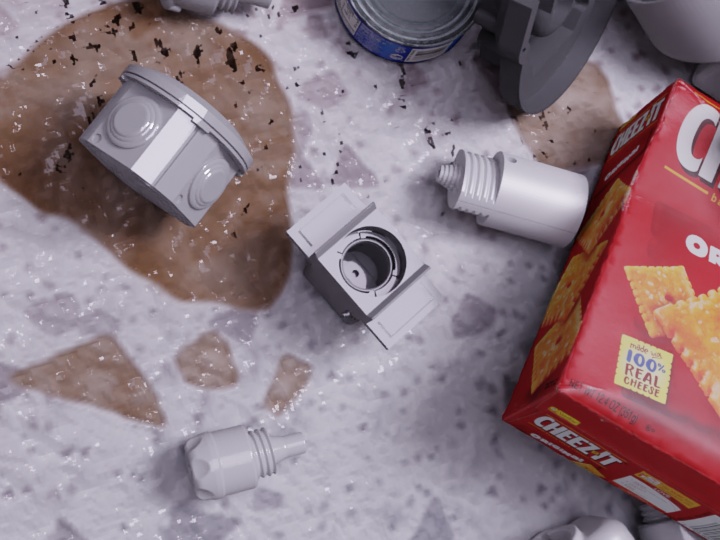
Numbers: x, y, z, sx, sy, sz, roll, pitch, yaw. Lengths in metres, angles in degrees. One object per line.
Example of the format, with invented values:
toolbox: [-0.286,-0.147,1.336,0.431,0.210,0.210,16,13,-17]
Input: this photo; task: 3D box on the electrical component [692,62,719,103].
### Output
electrical component: [0.279,-0.136,0.659,0.109,0.056,0.108,33,76,-5]

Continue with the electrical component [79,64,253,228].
electrical component: [-0.100,-0.064,0.554,0.080,0.080,0.051,37,81,-4]

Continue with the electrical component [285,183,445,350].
electrical component: [0.000,0.000,0.573,0.042,0.064,0.081,-41,91,-16]

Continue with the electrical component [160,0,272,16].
electrical component: [-0.078,-0.161,0.593,0.062,0.048,0.048,13,79,-17]

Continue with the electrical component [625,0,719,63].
electrical component: [0.206,-0.172,0.628,0.064,0.099,0.099,40,74,-29]

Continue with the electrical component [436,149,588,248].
electrical component: [0.083,-0.044,0.608,0.081,0.043,0.043,15,78,-9]

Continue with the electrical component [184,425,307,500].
electrical component: [-0.059,0.097,0.560,0.061,0.035,0.035,-12,84,-16]

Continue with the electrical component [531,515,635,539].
electrical component: [0.109,0.177,0.573,0.095,0.054,0.059,-35,90,-15]

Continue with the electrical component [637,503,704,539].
electrical component: [0.175,0.139,0.599,0.048,0.048,0.062,-12,77,-14]
